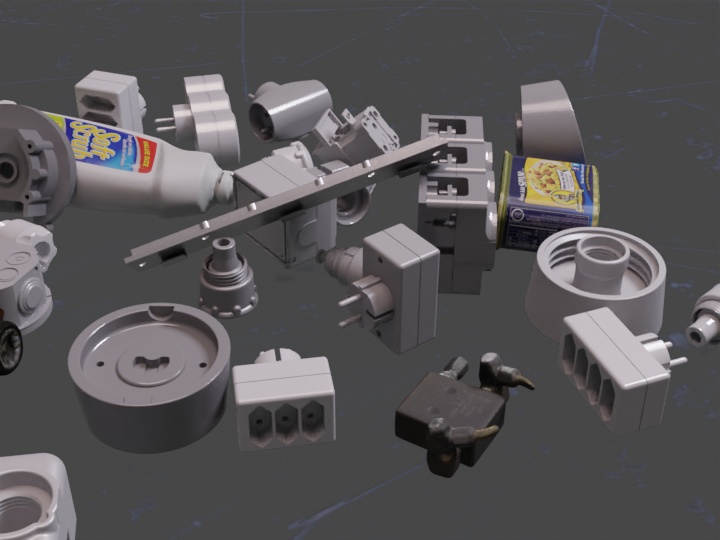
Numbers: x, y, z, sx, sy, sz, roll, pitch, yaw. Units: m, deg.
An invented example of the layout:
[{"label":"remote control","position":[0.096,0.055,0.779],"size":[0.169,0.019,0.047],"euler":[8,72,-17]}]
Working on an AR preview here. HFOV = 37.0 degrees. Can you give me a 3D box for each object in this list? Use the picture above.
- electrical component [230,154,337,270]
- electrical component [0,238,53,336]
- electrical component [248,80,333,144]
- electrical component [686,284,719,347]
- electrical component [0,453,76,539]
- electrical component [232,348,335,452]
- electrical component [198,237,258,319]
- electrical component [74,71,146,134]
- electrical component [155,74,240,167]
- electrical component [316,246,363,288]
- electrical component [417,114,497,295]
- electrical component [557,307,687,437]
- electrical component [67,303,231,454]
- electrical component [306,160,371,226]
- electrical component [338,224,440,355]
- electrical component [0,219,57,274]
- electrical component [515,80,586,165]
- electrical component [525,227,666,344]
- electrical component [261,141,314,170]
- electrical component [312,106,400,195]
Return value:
[{"label":"electrical component","position":[-0.067,-0.055,0.925],"size":[0.061,0.061,0.096],"euler":[-26,45,-32]},{"label":"electrical component","position":[-0.283,0.016,0.835],"size":[0.080,0.051,0.080],"euler":[0,35,0]},{"label":"electrical component","position":[-0.082,-0.168,1.102],"size":[0.077,0.044,0.079],"euler":[-28,44,-33]},{"label":"electrical component","position":[0.272,0.037,0.814],"size":[0.062,0.043,0.043],"euler":[-29,44,-32]},{"label":"electrical component","position":[-0.200,0.156,0.630],"size":[0.054,0.059,0.095],"euler":[-5,36,-7]},{"label":"electrical component","position":[-0.055,0.081,0.747],"size":[0.066,0.047,0.076],"euler":[-5,36,-8]},{"label":"electrical component","position":[-0.105,0.004,0.843],"size":[0.048,0.062,0.048],"euler":[0,36,0]},{"label":"electrical component","position":[-0.233,-0.154,1.047],"size":[0.047,0.083,0.075],"euler":[11,36,15]},{"label":"electrical component","position":[-0.165,-0.146,1.064],"size":[0.074,0.052,0.138],"euler":[-8,36,-11]},{"label":"electrical component","position":[0.000,0.000,0.868],"size":[0.078,0.040,0.040],"euler":[19,39,25]},{"label":"electrical component","position":[0.080,-0.057,0.906],"size":[0.062,0.089,0.150],"euler":[2,35,3]},{"label":"electrical component","position":[0.196,0.067,0.767],"size":[0.076,0.047,0.083],"euler":[-13,37,-16]},{"label":"electrical component","position":[-0.141,0.079,0.738],"size":[0.108,0.060,0.108],"euler":[0,36,0]},{"label":"electrical component","position":[-0.022,-0.068,0.961],"size":[0.066,0.048,0.055],"euler":[-20,32,-26]},{"label":"electrical component","position":[0.015,0.021,0.801],"size":[0.076,0.083,0.047],"euler":[-23,41,-29]},{"label":"electrical component","position":[-0.288,-0.022,0.895],"size":[0.062,0.043,0.043],"euler":[18,39,26]},{"label":"electrical component","position":[0.177,-0.126,1.002],"size":[0.064,0.099,0.099],"euler":[-2,35,8]},{"label":"electrical component","position":[0.186,0.008,0.840],"size":[0.108,0.060,0.108],"euler":[0,35,0]},{"label":"electrical component","position":[-0.075,-0.090,0.992],"size":[0.062,0.048,0.048],"euler":[-15,38,-9]},{"label":"electrical component","position":[-0.002,-0.115,0.995],"size":[0.064,0.081,0.042],"euler":[-28,22,34]}]
